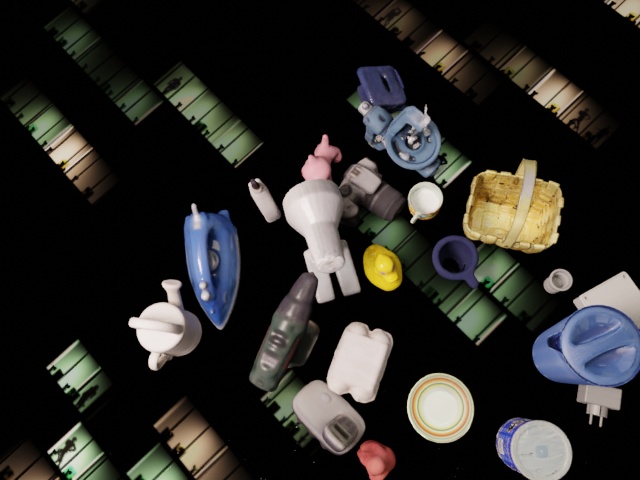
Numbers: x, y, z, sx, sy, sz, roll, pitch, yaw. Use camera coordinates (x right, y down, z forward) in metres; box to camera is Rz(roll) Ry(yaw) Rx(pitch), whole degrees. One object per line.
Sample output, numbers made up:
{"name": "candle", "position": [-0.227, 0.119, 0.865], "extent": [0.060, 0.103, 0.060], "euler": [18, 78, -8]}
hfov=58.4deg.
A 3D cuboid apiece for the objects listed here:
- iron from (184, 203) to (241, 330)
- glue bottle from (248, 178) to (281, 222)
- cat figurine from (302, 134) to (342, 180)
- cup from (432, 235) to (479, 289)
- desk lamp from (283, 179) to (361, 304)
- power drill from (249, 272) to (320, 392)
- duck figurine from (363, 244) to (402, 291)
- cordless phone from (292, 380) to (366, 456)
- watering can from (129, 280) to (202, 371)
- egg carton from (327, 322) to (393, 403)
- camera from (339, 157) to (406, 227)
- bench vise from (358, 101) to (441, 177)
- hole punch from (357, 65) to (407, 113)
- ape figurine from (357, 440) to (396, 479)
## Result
{"name": "iron", "position": [-0.234, 0.052, 1.199], "extent": [0.118, 0.141, 0.258], "euler": [-10, 74, 3]}
{"name": "glue bottle", "position": [-0.124, -0.095, 1.211], "extent": [0.037, 0.173, 0.078], "euler": [-31, 74, -3]}
{"name": "cat figurine", "position": [0.000, -0.167, 1.248], "extent": [0.067, 0.118, 0.128], "euler": [14, 77, 9]}
{"name": "cup", "position": [0.281, 0.055, 1.174], "extent": [0.092, 0.095, 0.117], "euler": [-34, 75, -4]}
{"name": "desk lamp", "position": [0.011, 0.004, 1.151], "extent": [0.118, 0.213, 0.203], "euler": [-18, 74, 1]}
{"name": "power drill", "position": [-0.056, 0.182, 1.113], "extent": [0.075, 0.208, 0.230], "euler": [23, 78, 11]}
{"name": "duck figurine", "position": [0.131, 0.052, 1.193], "extent": [0.077, 0.086, 0.104], "euler": [-30, 74, -3]}
{"name": "cordless phone", "position": [0.011, 0.336, 1.077], "extent": [0.147, 0.185, 0.094], "euler": [39, 82, 14]}
{"name": "watering can", "position": [-0.314, 0.169, 1.148], "extent": [0.101, 0.194, 0.173], "euler": [-12, 74, 3]}
{"name": "egg carton", "position": [0.080, 0.245, 1.155], "extent": [0.107, 0.069, 0.150], "euler": [17, 77, 10]}
{"name": "camera", "position": [0.105, -0.089, 1.226], "extent": [0.136, 0.101, 0.143], "euler": [36, 81, 13]}
{"name": "bench vise", "position": [0.161, -0.226, 1.195], "extent": [0.207, 0.220, 0.121], "euler": [21, 78, 11]}
{"name": "hole punch", "position": [0.140, -0.344, 1.296], "extent": [0.101, 0.091, 0.108], "euler": [-20, 74, 0]}
{"name": "ape figurine", "position": [0.107, 0.425, 1.093], "extent": [0.076, 0.092, 0.078], "euler": [0, 75, 6]}
